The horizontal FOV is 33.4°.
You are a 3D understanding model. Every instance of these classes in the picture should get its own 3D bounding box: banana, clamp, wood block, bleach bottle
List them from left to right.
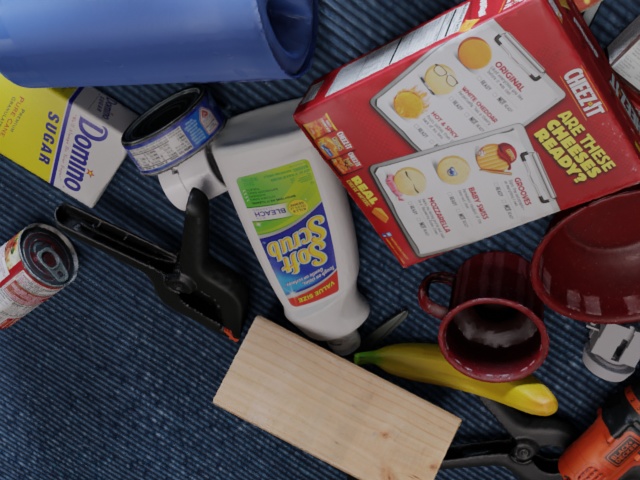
[{"bbox_3d":[-0.119,0.024,0.964,0.165,0.036,0.209,-9,138,37],"label":"clamp"},{"bbox_3d":[-0.006,0.001,0.939,0.103,0.068,0.251,-12,125,14],"label":"bleach bottle"},{"bbox_3d":[0.015,0.158,0.985,0.206,0.090,0.091,26,171,5],"label":"wood block"},{"bbox_3d":[0.130,0.125,0.974,0.198,0.069,0.037,9,112,31],"label":"banana"},{"bbox_3d":[0.189,0.204,1.046,0.171,0.039,0.120,28,123,-4],"label":"clamp"}]

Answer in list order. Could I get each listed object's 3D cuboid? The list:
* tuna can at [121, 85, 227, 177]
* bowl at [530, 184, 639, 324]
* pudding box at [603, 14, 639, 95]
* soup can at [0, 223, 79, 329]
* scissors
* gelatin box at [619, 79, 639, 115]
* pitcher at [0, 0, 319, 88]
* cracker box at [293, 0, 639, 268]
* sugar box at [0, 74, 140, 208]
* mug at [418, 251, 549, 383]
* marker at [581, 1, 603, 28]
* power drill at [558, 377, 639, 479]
[{"bbox_3d":[-0.122,-0.092,0.886,0.086,0.086,0.033,-20,117,26],"label":"tuna can"},{"bbox_3d":[0.246,-0.002,0.859,0.162,0.055,0.162,-1,138,-1],"label":"bowl"},{"bbox_3d":[0.278,-0.144,0.775,0.090,0.039,0.114,36,124,-11],"label":"pudding box"},{"bbox_3d":[-0.291,0.037,1.033,0.102,0.068,0.068,-32,112,31],"label":"soup can"},{"bbox_3d":[0.031,0.139,1.056,0.202,0.016,0.096,-28,116,29],"label":"scissors"},{"bbox_3d":[0.207,-0.094,0.835,0.073,0.030,0.089,36,126,-11],"label":"gelatin box"},{"bbox_3d":[-0.126,-0.173,0.812,0.243,0.144,0.149,-2,112,20],"label":"pitcher"},{"bbox_3d":[0.114,-0.087,0.805,0.214,0.072,0.164,-23,117,32],"label":"cracker box"},{"bbox_3d":[-0.250,-0.111,0.930,0.176,0.048,0.093,33,126,-9],"label":"sugar box"},{"bbox_3d":[0.142,0.060,0.929,0.117,0.081,0.093,17,127,1],"label":"mug"},{"bbox_3d":[0.203,-0.188,0.774,0.020,0.020,0.121,21,128,-1],"label":"marker"},{"bbox_3d":[0.343,0.197,0.986,0.187,0.057,0.185,35,114,-12],"label":"power drill"}]
